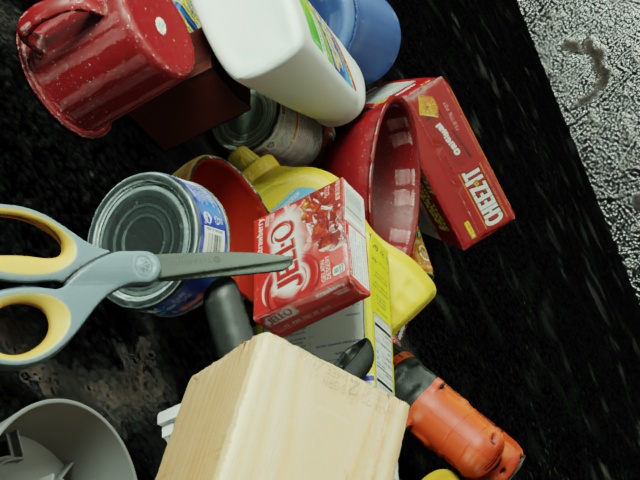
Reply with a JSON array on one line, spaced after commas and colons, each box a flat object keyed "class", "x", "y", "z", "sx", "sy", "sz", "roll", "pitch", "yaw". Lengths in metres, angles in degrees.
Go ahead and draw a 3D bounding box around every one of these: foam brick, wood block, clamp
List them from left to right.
[{"class": "foam brick", "x": -0.097, "y": -0.111, "z": 0.784, "sx": 0.051, "sy": 0.078, "sz": 0.053, "roll": 48, "pitch": 27, "yaw": -44}, {"class": "wood block", "x": -0.037, "y": 0.161, "z": 0.494, "sx": 0.090, "sy": 0.091, "sz": 0.206, "roll": 29, "pitch": 56, "yaw": -18}, {"class": "clamp", "x": -0.032, "y": 0.104, "z": 0.607, "sx": 0.120, "sy": 0.039, "sz": 0.171, "roll": 29, "pitch": 50, "yaw": -17}]

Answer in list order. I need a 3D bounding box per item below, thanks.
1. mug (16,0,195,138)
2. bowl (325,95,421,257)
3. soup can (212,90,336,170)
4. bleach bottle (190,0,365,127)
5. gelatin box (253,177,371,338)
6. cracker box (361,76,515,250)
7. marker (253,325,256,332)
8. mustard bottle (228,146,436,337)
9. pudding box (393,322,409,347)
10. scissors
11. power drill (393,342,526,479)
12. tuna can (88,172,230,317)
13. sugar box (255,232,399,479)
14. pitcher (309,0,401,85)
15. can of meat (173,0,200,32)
[{"class": "mug", "x": -0.142, "y": -0.128, "z": 0.691, "sx": 0.117, "sy": 0.082, "sz": 0.093, "roll": 25, "pitch": 44, "yaw": -58}, {"class": "bowl", "x": 0.043, "y": -0.046, "z": 0.935, "sx": 0.162, "sy": 0.055, "sz": 0.162, "roll": 3, "pitch": 90, "yaw": -70}, {"class": "soup can", "x": -0.039, "y": -0.093, "z": 0.912, "sx": 0.102, "sy": 0.069, "sz": 0.068, "roll": 23, "pitch": 46, "yaw": -59}, {"class": "bleach bottle", "x": -0.016, "y": -0.147, "z": 0.834, "sx": 0.102, "sy": 0.068, "sz": 0.250, "roll": 66, "pitch": 14, "yaw": 10}, {"class": "gelatin box", "x": -0.007, "y": 0.011, "z": 0.687, "sx": 0.030, "sy": 0.073, "sz": 0.089, "roll": 44, "pitch": 31, "yaw": -38}, {"class": "cracker box", "x": 0.110, "y": -0.087, "z": 1.128, "sx": 0.164, "sy": 0.072, "sz": 0.214, "roll": 60, "pitch": -6, "yaw": -11}, {"class": "marker", "x": -0.030, "y": 0.071, "z": 0.820, "sx": 0.121, "sy": 0.020, "sz": 0.020, "roll": -4, "pitch": 70, "yaw": -67}, {"class": "mustard bottle", "x": -0.005, "y": 0.001, "z": 0.834, "sx": 0.192, "sy": 0.096, "sz": 0.058, "roll": 49, "pitch": 19, "yaw": 9}, {"class": "pudding box", "x": 0.049, "y": 0.046, "z": 1.002, "sx": 0.090, "sy": 0.039, "sz": 0.113, "roll": 60, "pitch": 22, "yaw": -11}, {"class": "scissors", "x": -0.105, "y": 0.032, "z": 0.573, "sx": 0.201, "sy": 0.016, "sz": 0.096, "roll": 14, "pitch": 64, "yaw": -26}, {"class": "power drill", "x": 0.093, "y": 0.147, "z": 0.913, "sx": 0.185, "sy": 0.057, "sz": 0.187, "roll": 39, "pitch": -2, "yaw": 32}, {"class": "tuna can", "x": -0.098, "y": 0.003, "z": 0.645, "sx": 0.033, "sy": 0.086, "sz": 0.086, "roll": 19, "pitch": 49, "yaw": -59}, {"class": "sugar box", "x": 0.003, "y": 0.086, "z": 0.741, "sx": 0.048, "sy": 0.093, "sz": 0.176, "roll": 41, "pitch": 42, "yaw": -54}, {"class": "pitcher", "x": 0.002, "y": -0.200, "z": 1.066, "sx": 0.145, "sy": 0.149, "sz": 0.242, "roll": 51, "pitch": 17, "yaw": 7}, {"class": "can of meat", "x": -0.105, "y": -0.161, "z": 0.849, "sx": 0.102, "sy": 0.058, "sz": 0.084, "roll": 52, "pitch": 26, "yaw": -29}]
